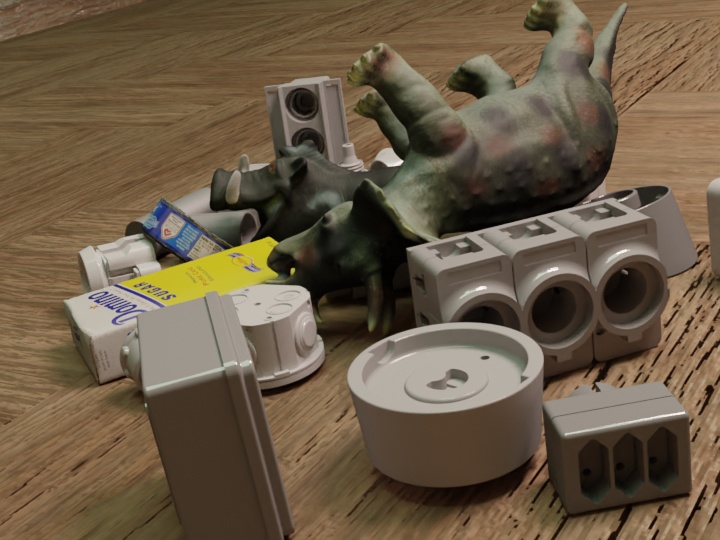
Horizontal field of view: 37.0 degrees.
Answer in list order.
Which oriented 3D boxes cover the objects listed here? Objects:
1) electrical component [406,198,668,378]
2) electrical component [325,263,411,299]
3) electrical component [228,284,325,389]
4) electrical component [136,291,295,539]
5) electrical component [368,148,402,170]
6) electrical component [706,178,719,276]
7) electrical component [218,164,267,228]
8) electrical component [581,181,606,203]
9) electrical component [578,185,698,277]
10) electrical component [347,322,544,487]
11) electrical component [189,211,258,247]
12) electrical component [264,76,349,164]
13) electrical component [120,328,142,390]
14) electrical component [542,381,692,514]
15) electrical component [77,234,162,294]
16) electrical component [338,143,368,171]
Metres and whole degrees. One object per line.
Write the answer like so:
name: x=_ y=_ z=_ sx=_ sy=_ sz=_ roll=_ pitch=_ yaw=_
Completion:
electrical component: x=0.115 y=0.018 z=0.691 sx=0.150 sy=0.089 sz=0.061 roll=-14 pitch=21 yaw=-14
electrical component: x=0.000 y=0.000 z=0.851 sx=0.081 sy=0.043 sz=0.043 roll=-12 pitch=21 yaw=-9
electrical component: x=-0.067 y=0.046 z=0.746 sx=0.080 sy=0.051 sz=0.080 roll=-8 pitch=21 yaw=3
electrical component: x=-0.080 y=0.082 z=0.578 sx=0.056 sy=0.108 sz=0.108 roll=-15 pitch=21 yaw=-8
electrical component: x=0.041 y=-0.106 z=1.110 sx=0.077 sy=0.043 sz=0.079 roll=-22 pitch=24 yaw=-32
electrical component: x=0.313 y=-0.038 z=0.776 sx=0.113 sy=0.078 sz=0.057 roll=-18 pitch=20 yaw=-23
electrical component: x=-0.092 y=-0.074 z=1.055 sx=0.062 sy=0.061 sz=0.096 roll=0 pitch=23 yaw=23
electrical component: x=0.193 y=-0.095 z=1.016 sx=0.083 sy=0.047 sz=0.076 roll=7 pitch=25 yaw=35
electrical component: x=0.208 y=-0.028 z=0.846 sx=0.099 sy=0.064 sz=0.099 roll=-18 pitch=11 yaw=4
electrical component: x=0.050 y=0.079 z=0.600 sx=0.108 sy=0.060 sz=0.108 roll=-8 pitch=21 yaw=3
electrical component: x=-0.139 y=-0.030 z=0.985 sx=0.081 sy=0.043 sz=0.043 roll=-2 pitch=22 yaw=17
electrical component: x=-0.048 y=-0.136 z=1.115 sx=0.079 sy=0.121 sz=0.063 roll=-4 pitch=18 yaw=12
electrical component: x=-0.133 y=0.067 z=0.730 sx=0.048 sy=0.048 sz=0.062 roll=-17 pitch=29 yaw=-22
electrical component: x=0.130 y=0.085 z=0.572 sx=0.066 sy=0.047 sz=0.076 roll=-10 pitch=20 yaw=-3
electrical component: x=-0.202 y=0.004 z=0.902 sx=0.057 sy=0.058 sz=0.078 roll=-14 pitch=21 yaw=-21
electrical component: x=-0.008 y=-0.096 z=1.079 sx=0.035 sy=0.061 sz=0.035 roll=-8 pitch=21 yaw=3
